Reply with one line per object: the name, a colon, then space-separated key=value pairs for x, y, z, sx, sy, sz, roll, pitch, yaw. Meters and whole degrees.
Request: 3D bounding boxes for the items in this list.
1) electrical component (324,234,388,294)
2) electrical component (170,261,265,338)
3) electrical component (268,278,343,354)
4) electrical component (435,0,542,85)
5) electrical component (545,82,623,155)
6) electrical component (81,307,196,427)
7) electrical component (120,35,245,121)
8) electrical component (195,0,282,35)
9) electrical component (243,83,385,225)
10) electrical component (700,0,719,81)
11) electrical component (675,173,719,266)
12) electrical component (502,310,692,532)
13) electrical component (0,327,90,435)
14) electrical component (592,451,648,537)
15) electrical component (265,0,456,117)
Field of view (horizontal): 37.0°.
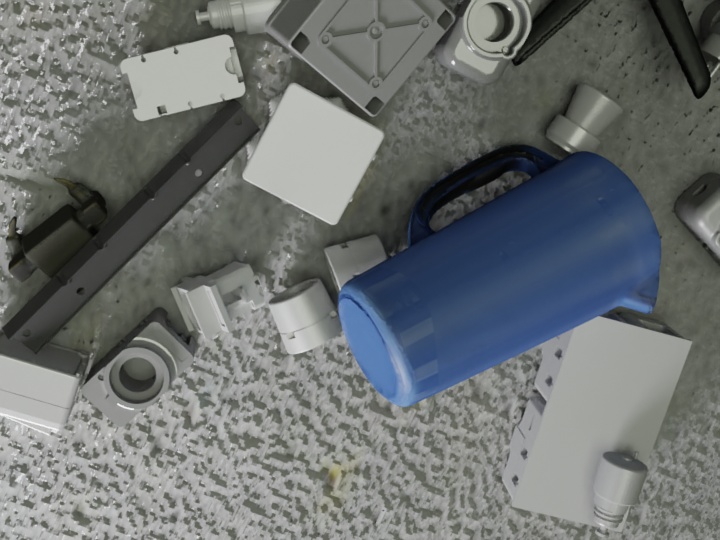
electrical component: x=0.000 y=0.000 z=0.922 sx=0.047 sy=0.055 sz=0.055 roll=-20 pitch=105 yaw=-5
electrical component: x=-0.118 y=0.023 z=0.908 sx=0.064 sy=0.081 sz=0.042 roll=-26 pitch=106 yaw=-22
electrical component: x=-0.047 y=0.039 z=0.926 sx=0.055 sy=0.055 sz=0.047 roll=-24 pitch=101 yaw=0
electrical component: x=0.106 y=-0.203 z=0.881 sx=0.054 sy=0.059 sz=0.095 roll=26 pitch=100 yaw=-11
electrical component: x=0.190 y=-0.125 z=0.915 sx=0.045 sy=0.045 sz=0.055 roll=32 pitch=99 yaw=-12
electrical component: x=-0.189 y=0.084 z=0.921 sx=0.089 sy=0.055 sz=0.050 roll=-42 pitch=104 yaw=5
electrical component: x=-0.141 y=-0.156 z=0.869 sx=0.089 sy=0.055 sz=0.050 roll=-14 pitch=104 yaw=-2
electrical component: x=-0.093 y=-0.210 z=0.869 sx=0.078 sy=0.040 sz=0.040 roll=-10 pitch=104 yaw=-3
electrical component: x=-0.040 y=-0.099 z=0.896 sx=0.100 sy=0.048 sz=0.099 roll=27 pitch=99 yaw=-11
electrical component: x=0.308 y=-0.189 z=0.895 sx=0.043 sy=0.077 sz=0.079 roll=34 pitch=98 yaw=-13
electrical component: x=0.330 y=-0.035 z=0.943 sx=0.054 sy=0.059 sz=0.095 roll=-43 pitch=104 yaw=5
electrical component: x=0.208 y=0.128 z=0.970 sx=0.105 sy=0.060 sz=0.186 roll=15 pitch=102 yaw=-9
electrical component: x=-0.286 y=0.093 z=0.911 sx=0.096 sy=0.061 sz=0.061 roll=18 pitch=101 yaw=-10
electrical component: x=0.221 y=0.194 z=0.933 sx=0.040 sy=0.040 sz=0.078 roll=13 pitch=102 yaw=-9
electrical component: x=0.001 y=-0.197 z=0.853 sx=0.109 sy=0.056 sz=0.108 roll=35 pitch=99 yaw=-39
